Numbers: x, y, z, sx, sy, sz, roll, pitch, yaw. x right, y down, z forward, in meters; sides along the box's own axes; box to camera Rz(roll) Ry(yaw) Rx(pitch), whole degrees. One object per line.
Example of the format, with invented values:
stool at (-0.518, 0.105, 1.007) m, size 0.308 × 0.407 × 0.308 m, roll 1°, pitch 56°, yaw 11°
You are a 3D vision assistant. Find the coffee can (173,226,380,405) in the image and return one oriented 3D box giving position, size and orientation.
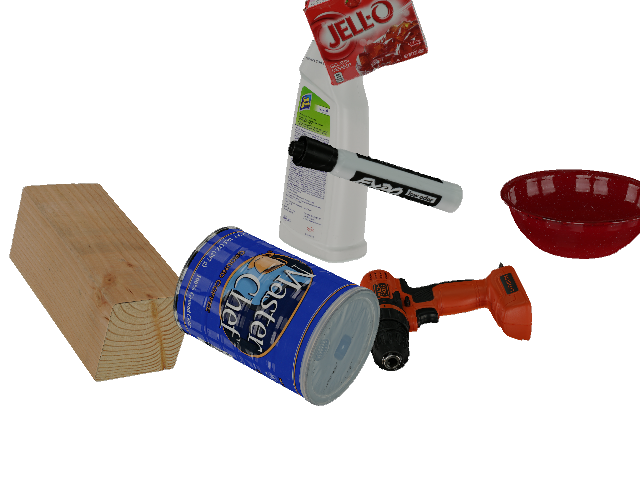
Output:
coffee can at (-0.036, 0.061, 0.886) m, size 0.140 × 0.103 × 0.102 m, roll 25°, pitch 12°, yaw 28°

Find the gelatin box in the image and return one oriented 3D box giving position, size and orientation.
gelatin box at (0.039, -0.182, 0.912) m, size 0.089 × 0.073 × 0.030 m, roll -18°, pitch 25°, yaw 12°

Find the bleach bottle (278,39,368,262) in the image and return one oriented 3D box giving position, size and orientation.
bleach bottle at (0.014, -0.110, 1.132) m, size 0.067 × 0.251 × 0.103 m, roll -12°, pitch 26°, yaw -43°

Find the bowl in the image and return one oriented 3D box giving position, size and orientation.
bowl at (0.267, -0.024, 1.105) m, size 0.162 × 0.055 × 0.162 m, roll -2°, pitch 23°, yaw 0°

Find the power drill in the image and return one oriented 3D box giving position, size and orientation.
power drill at (0.139, 0.084, 1.208) m, size 0.187 × 0.057 × 0.184 m, roll -3°, pitch 27°, yaw -1°

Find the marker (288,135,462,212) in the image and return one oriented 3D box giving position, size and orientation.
marker at (0.035, -0.041, 0.661) m, size 0.121 × 0.020 × 0.020 m, roll 16°, pitch -7°, yaw -27°

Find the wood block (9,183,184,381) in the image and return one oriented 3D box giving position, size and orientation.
wood block at (-0.220, 0.034, 1.054) m, size 0.090 × 0.091 × 0.206 m, roll -5°, pitch 36°, yaw -40°
